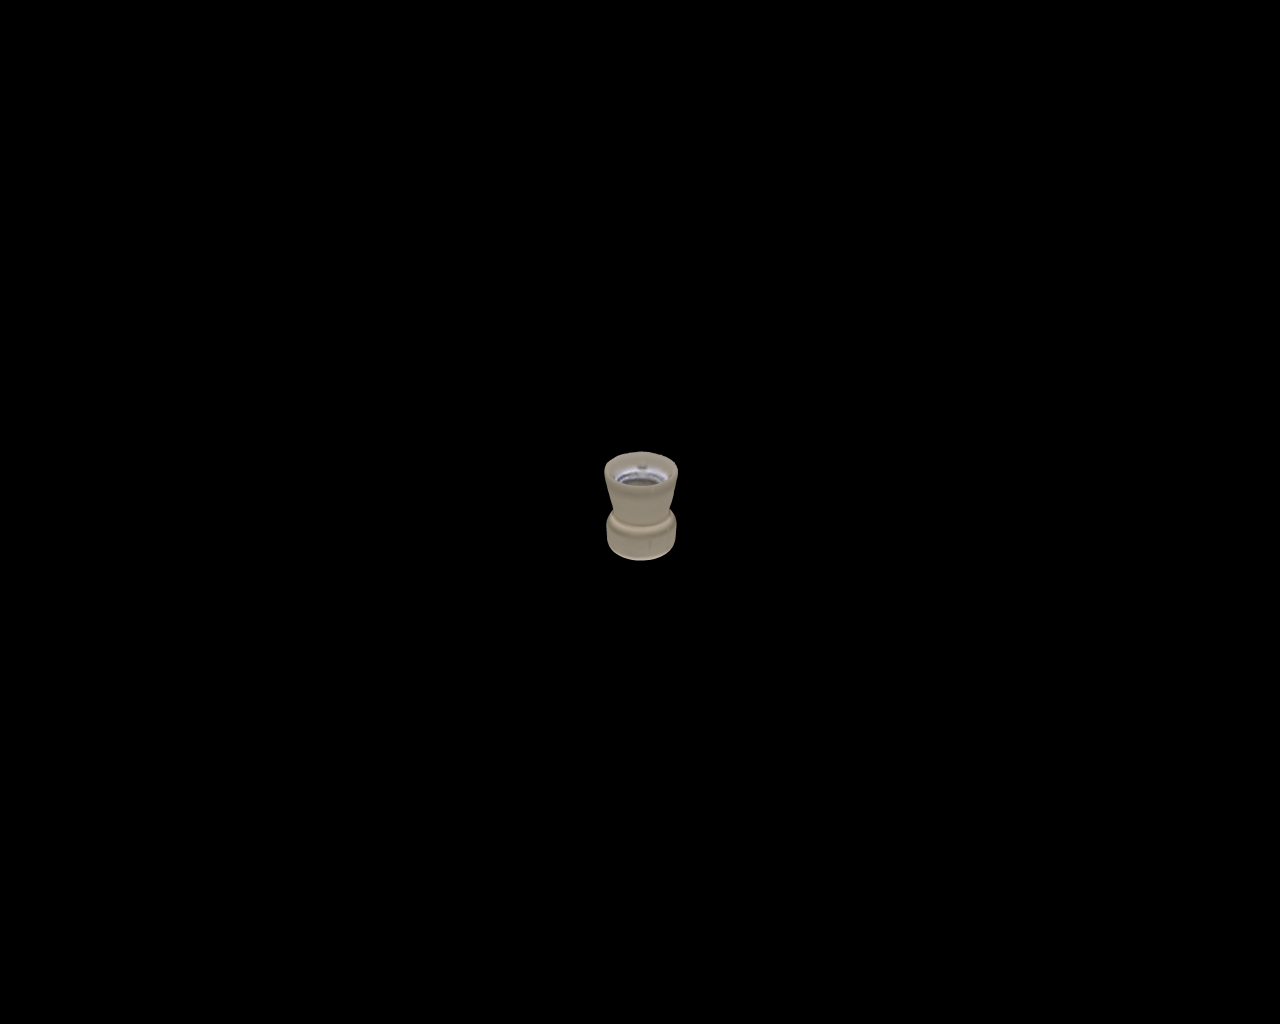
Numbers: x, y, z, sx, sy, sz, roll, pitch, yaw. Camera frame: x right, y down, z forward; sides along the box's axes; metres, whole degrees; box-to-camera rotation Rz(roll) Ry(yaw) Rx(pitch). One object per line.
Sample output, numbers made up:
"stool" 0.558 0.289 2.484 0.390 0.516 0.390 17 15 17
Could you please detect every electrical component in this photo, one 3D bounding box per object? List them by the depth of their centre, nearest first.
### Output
"electrical component" 0.001 -0.003 0.650 0.045 0.055 0.045 0 31 0
